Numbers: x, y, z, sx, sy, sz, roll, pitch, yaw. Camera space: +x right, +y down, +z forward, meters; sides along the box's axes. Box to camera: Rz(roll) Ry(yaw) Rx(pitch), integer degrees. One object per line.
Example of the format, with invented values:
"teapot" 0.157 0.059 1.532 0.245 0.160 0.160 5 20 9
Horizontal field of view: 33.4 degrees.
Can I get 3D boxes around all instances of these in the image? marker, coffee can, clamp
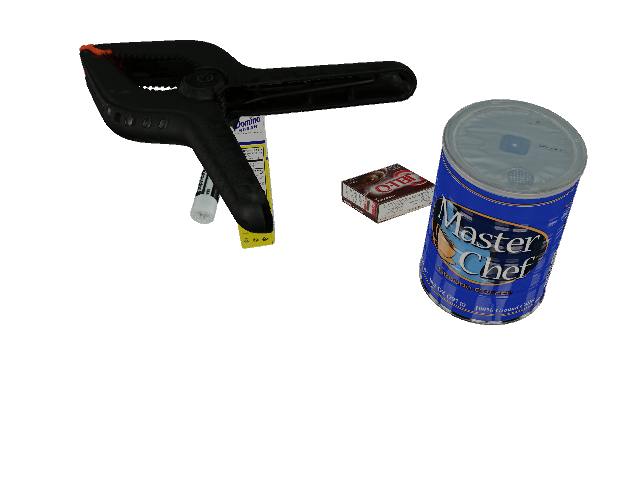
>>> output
"marker" -0.083 -0.065 0.859 0.020 0.121 0.020 6 -37 5
"coffee can" 0.133 -0.020 0.804 0.103 0.103 0.140 2 -45 -3
"clamp" -0.057 -0.087 0.650 0.210 0.036 0.164 26 48 32

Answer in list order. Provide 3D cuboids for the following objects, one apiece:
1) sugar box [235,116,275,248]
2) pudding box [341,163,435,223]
"sugar box" -0.084 -0.089 1.269 0.048 0.176 0.093 -8 26 -4
"pudding box" 0.101 -0.071 1.590 0.113 0.039 0.090 -21 35 -29
